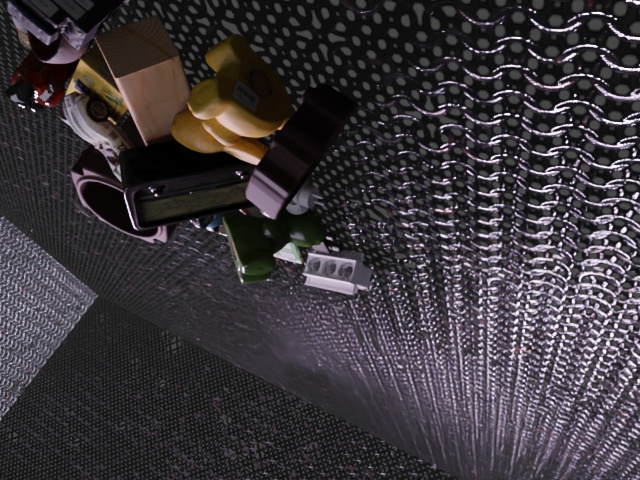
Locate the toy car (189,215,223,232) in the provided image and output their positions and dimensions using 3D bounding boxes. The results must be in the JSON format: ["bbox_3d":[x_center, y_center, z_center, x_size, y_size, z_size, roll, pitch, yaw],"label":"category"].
[{"bbox_3d":[-0.211,-0.081,0.991,0.109,0.103,0.161,41,-179,14],"label":"toy car"}]

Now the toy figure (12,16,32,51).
[{"bbox_3d":[-0.462,-0.346,0.866,0.154,0.058,0.064,-24,79,63],"label":"toy figure"}]

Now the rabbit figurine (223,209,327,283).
[{"bbox_3d":[-0.077,-0.014,0.957,0.121,0.170,0.159,105,146,-63],"label":"rabbit figurine"}]

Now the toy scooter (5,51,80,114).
[{"bbox_3d":[-0.450,-0.275,0.883,0.075,0.135,0.184,38,175,-25],"label":"toy scooter"}]

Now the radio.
[{"bbox_3d":[-0.187,-0.095,0.833,0.131,0.230,0.073,104,149,-62],"label":"radio"}]

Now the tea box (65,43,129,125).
[{"bbox_3d":[-0.352,-0.255,0.893,0.098,0.068,0.170,40,156,-21],"label":"tea box"}]

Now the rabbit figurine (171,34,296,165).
[{"bbox_3d":[-0.124,-0.170,0.729,0.173,0.122,0.162,-20,150,37],"label":"rabbit figurine"}]

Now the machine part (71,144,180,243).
[{"bbox_3d":[-0.379,-0.089,1.071,0.201,0.087,0.201,24,151,0],"label":"machine part"}]

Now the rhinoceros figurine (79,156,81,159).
[{"bbox_3d":[-0.434,-0.167,1.155,0.191,0.073,0.112,9,146,42],"label":"rhinoceros figurine"}]

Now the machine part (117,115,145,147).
[{"bbox_3d":[-0.260,-0.167,0.941,0.243,0.079,0.079,23,155,21],"label":"machine part"}]

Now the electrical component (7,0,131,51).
[{"bbox_3d":[-0.316,-0.309,0.664,0.114,0.134,0.058,43,154,-19],"label":"electrical component"}]

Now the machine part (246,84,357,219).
[{"bbox_3d":[-0.027,-0.109,0.669,0.056,0.179,0.179,35,156,-2],"label":"machine part"}]

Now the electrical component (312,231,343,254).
[{"bbox_3d":[-0.002,-0.003,1.020,0.094,0.021,0.063,14,151,36],"label":"electrical component"}]

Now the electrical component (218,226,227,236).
[{"bbox_3d":[-0.194,-0.039,1.159,0.102,0.045,0.078,9,119,37],"label":"electrical component"}]

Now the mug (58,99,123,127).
[{"bbox_3d":[-0.419,-0.228,1.024,0.110,0.081,0.107,14,162,24],"label":"mug"}]

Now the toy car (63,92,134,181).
[{"bbox_3d":[-0.351,-0.161,0.904,0.074,0.056,0.201,3,139,46],"label":"toy car"}]
